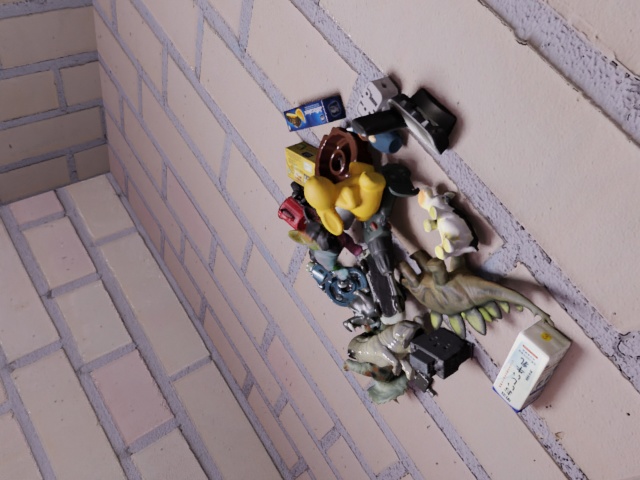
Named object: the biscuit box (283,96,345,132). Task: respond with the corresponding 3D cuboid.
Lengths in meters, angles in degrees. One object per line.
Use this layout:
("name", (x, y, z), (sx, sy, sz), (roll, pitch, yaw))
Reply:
("biscuit box", (-0.018, -0.328, 1.405), (0.203, 0.059, 0.062), (5, 116, 57))

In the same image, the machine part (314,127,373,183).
("machine part", (0.055, -0.192, 1.338), (0.179, 0.056, 0.179), (-5, 84, 53))

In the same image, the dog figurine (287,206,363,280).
("dog figurine", (-0.003, -0.004, 1.350), (0.219, 0.108, 0.192), (39, 174, -40))

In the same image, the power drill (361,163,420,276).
("power drill", (0.160, -0.059, 1.255), (0.207, 0.086, 0.232), (105, 156, -48))

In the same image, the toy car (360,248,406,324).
("toy car", (0.160, 0.113, 1.357), (0.074, 0.056, 0.201), (-20, 81, 24))

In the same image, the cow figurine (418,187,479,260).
("cow figurine", (0.272, -0.044, 1.133), (0.068, 0.098, 0.167), (109, 148, -58))

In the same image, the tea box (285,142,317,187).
("tea box", (-0.023, -0.199, 1.503), (0.170, 0.068, 0.098), (37, 140, 42))

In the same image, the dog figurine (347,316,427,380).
("dog figurine", (0.170, 0.257, 1.402), (0.191, 0.172, 0.121), (19, 162, 43))

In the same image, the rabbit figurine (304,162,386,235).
("rabbit figurine", (0.042, -0.101, 1.217), (0.122, 0.173, 0.162), (-116, 36, -47))

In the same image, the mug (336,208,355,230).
("mug", (0.071, -0.091, 1.416), (0.081, 0.109, 0.107), (35, 108, 6))

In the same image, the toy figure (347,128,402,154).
("toy figure", (0.125, -0.246, 1.233), (0.155, 0.064, 0.057), (42, 102, 41))

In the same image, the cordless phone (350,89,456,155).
("cordless phone", (0.163, -0.221, 1.066), (0.147, 0.184, 0.088), (51, 143, 24))

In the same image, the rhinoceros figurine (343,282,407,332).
("rhinoceros figurine", (0.141, 0.174, 1.430), (0.190, 0.073, 0.112), (-34, 80, 16))

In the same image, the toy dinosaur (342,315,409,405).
("toy dinosaur", (0.182, 0.307, 1.517), (0.192, 0.131, 0.404), (24, 126, 27))

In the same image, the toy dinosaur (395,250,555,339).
("toy dinosaur", (0.303, 0.112, 1.180), (0.198, 0.105, 0.471), (61, 161, -9))

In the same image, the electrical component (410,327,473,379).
("electrical component", (0.284, 0.273, 1.294), (0.115, 0.134, 0.058), (22, 127, 50))

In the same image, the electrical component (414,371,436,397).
("electrical component", (0.288, 0.389, 1.488), (0.094, 0.021, 0.063), (46, 145, 31))

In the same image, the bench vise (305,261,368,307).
("bench vise", (0.048, 0.107, 1.537), (0.224, 0.129, 0.240), (45, 171, 19))
